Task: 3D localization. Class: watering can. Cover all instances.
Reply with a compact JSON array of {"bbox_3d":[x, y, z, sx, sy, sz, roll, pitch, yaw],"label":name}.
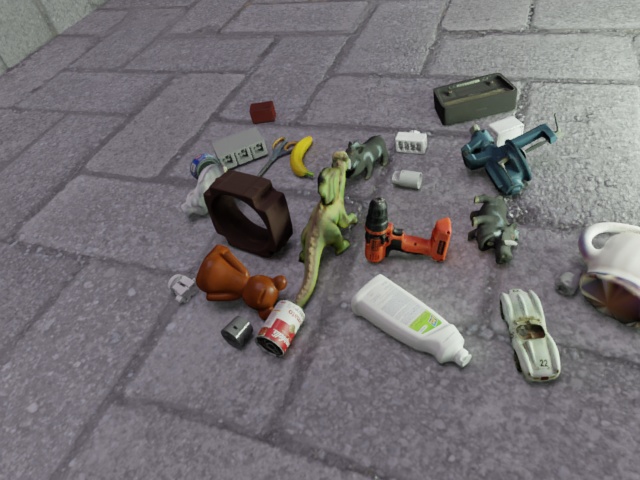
[{"bbox_3d":[0.657,0.081,0.985,0.351,0.101,0.227,33,60,34],"label":"watering can"}]

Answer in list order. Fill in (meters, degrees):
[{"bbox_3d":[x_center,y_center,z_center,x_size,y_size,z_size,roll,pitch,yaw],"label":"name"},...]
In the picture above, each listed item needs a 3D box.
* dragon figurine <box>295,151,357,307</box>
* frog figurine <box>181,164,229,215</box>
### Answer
[{"bbox_3d":[0.004,-0.060,1.196,0.122,0.237,0.420,7,45,14],"label":"dragon figurine"},{"bbox_3d":[-0.318,-0.139,1.441,0.159,0.122,0.139,-21,11,4],"label":"frog figurine"}]
